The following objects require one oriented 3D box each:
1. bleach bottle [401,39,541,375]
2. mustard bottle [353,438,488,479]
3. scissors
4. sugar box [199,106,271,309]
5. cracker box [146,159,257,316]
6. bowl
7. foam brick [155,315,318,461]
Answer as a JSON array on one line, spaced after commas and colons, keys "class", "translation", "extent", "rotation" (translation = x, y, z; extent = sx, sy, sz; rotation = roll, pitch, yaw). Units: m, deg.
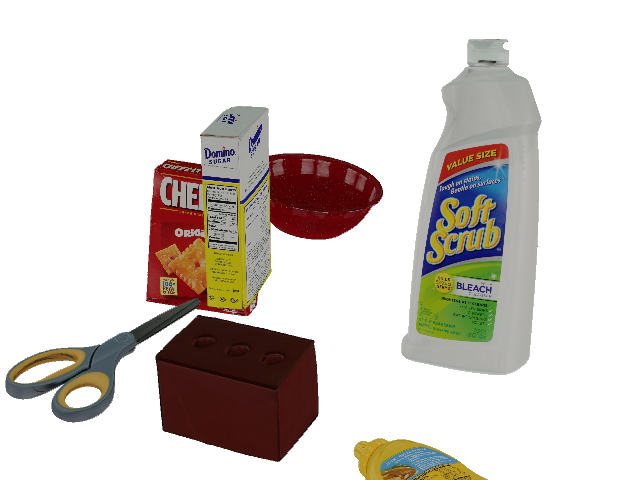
[{"class": "bleach bottle", "translation": [0.117, -0.028, 0.824], "extent": [0.103, 0.251, 0.068], "rotation": [7, 14, 30]}, {"class": "mustard bottle", "translation": [0.097, 0.229, 0.970], "extent": [0.096, 0.058, 0.192], "rotation": [-14, 25, -36]}, {"class": "scissors", "translation": [-0.164, 0.100, 0.904], "extent": [0.201, 0.016, 0.096], "rotation": [-17, 38, -34]}, {"class": "sugar box", "translation": [-0.080, -0.032, 1.021], "extent": [0.048, 0.176, 0.093], "rotation": [4, 24, 13]}, {"class": "cracker box", "translation": [-0.172, -0.002, 1.613], "extent": [0.164, 0.214, 0.072], "rotation": [9, 18, 8]}, {"class": "bowl", "translation": [-0.011, -0.046, 1.239], "extent": [0.162, 0.055, 0.162], "rotation": [7, 27, -4]}, {"class": "foam brick", "translation": [-0.046, 0.083, 0.605], "extent": [0.078, 0.051, 0.052], "rotation": [10, 27, 21]}]
